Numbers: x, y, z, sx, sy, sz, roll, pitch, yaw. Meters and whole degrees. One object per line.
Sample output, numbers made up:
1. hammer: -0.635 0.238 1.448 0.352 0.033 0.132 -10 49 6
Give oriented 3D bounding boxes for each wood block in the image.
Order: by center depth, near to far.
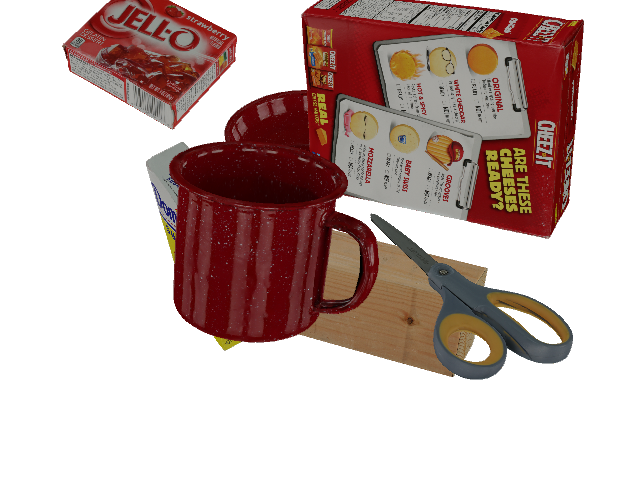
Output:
1. wood block: 0.053 0.057 1.089 0.206 0.091 0.090 14 23 17

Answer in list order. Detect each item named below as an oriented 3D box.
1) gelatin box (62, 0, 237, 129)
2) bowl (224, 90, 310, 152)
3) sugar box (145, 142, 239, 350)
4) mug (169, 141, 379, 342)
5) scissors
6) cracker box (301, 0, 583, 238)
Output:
1. gelatin box: -0.112 -0.124 0.703 0.089 0.073 0.030 30 -30 13
2. bowl: -0.026 -0.107 1.206 0.162 0.055 0.162 -3 38 2
3. sugar box: -0.103 0.008 0.945 0.048 0.176 0.093 -29 50 -16
4. mug: -0.025 0.004 0.563 0.117 0.081 0.093 15 25 17
5. scissors: 0.076 0.037 0.726 0.096 0.016 0.202 -28 41 -35
6. cracker box: 0.096 -0.106 0.864 0.214 0.164 0.072 12 36 23
